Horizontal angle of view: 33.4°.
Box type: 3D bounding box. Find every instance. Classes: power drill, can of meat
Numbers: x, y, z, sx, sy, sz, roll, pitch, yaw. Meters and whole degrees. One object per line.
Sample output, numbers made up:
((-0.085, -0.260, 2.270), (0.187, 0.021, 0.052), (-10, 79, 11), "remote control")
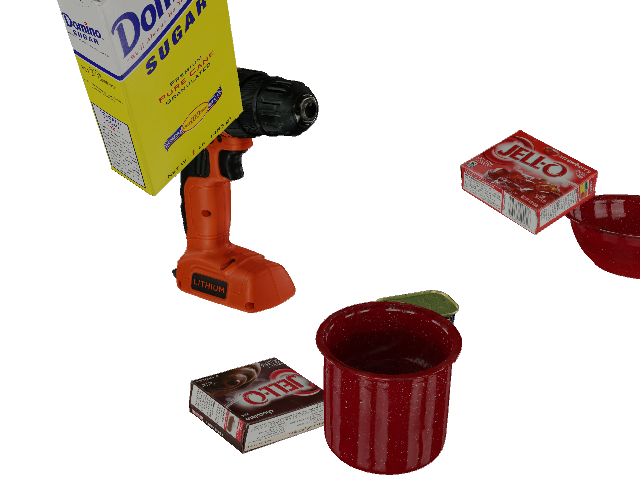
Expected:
((-0.066, -0.042, 0.831), (0.057, 0.188, 0.185), (-20, 23, -40), "power drill")
((0.113, 0.115, 1.310), (0.102, 0.084, 0.057), (-7, 29, -24), "can of meat")

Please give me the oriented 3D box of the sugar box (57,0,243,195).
((-0.096, -0.114, 0.633), (0.048, 0.093, 0.176), (33, -25, 19), "sugar box")

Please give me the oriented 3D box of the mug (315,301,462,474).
((0.051, 0.093, 0.704), (0.093, 0.081, 0.117), (21, 33, 34), "mug")

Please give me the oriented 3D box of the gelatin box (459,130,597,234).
((0.173, -0.051, 0.892), (0.073, 0.030, 0.089), (-30, 46, -25), "gelatin box")

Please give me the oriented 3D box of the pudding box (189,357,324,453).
((-0.059, 0.159, 1.046), (0.113, 0.039, 0.090), (-13, 29, -41), "pudding box")

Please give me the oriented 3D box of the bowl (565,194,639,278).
((0.321, -0.001, 1.064), (0.162, 0.055, 0.162), (1, 17, -1), "bowl")
